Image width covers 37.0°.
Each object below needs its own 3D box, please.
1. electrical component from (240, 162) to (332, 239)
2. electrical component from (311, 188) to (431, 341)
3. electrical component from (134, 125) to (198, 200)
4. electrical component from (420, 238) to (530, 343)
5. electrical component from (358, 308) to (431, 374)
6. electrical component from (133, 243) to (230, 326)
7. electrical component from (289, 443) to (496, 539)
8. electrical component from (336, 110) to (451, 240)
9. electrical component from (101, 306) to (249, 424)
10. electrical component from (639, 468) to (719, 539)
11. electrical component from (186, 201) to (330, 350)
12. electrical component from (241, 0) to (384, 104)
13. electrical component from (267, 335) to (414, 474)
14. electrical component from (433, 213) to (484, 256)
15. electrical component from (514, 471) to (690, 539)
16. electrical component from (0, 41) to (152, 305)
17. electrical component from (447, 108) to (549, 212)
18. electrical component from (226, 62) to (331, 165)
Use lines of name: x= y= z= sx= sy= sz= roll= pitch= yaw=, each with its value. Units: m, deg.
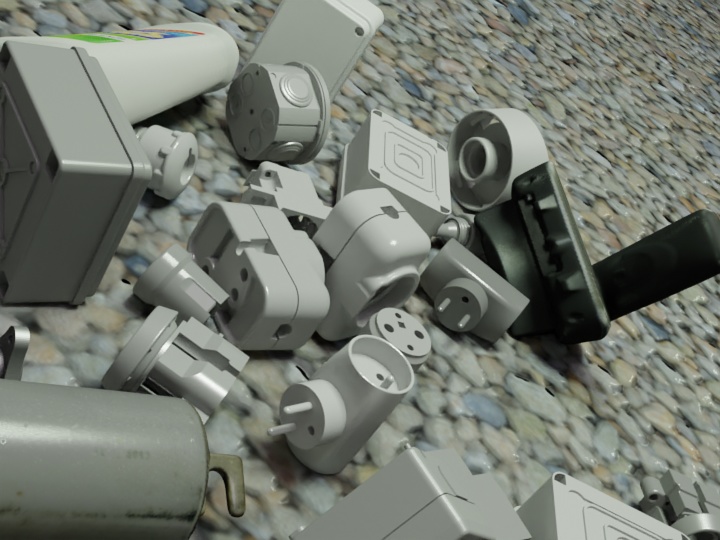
electrical component: x=-0.055 y=-0.042 z=0.773 sx=0.081 sy=0.042 sz=0.063 roll=15 pitch=34 yaw=-31
electrical component: x=0.000 y=0.000 z=0.717 sx=0.054 sy=0.095 sz=0.059 roll=-11 pitch=55 yaw=-50
electrical component: x=-0.145 y=-0.079 z=0.734 sx=0.062 sy=0.048 sz=0.048 roll=20 pitch=30 yaw=10
electrical component: x=0.080 y=0.022 z=0.813 sx=0.077 sy=0.044 sz=0.079 roll=39 pitch=31 yaw=6
electrical component: x=0.014 y=0.058 z=0.693 sx=0.045 sy=0.055 sz=0.045 roll=25 pitch=33 yaw=-18
electrical component: x=-0.108 y=0.013 z=0.652 sx=0.046 sy=0.040 sz=0.040 roll=42 pitch=32 yaw=-2
electrical component: x=0.015 y=0.145 z=0.550 sx=0.061 sy=0.096 sz=0.062 roll=54 pitch=6 yaw=27
electrical component: x=0.025 y=-0.068 z=0.867 sx=0.078 sy=0.057 sz=0.113 roll=26 pitch=33 yaw=-16
electrical component: x=-0.102 y=0.056 z=0.583 sx=0.057 sy=0.058 sz=0.078 roll=37 pitch=31 yaw=-5
electrical component: x=0.231 y=0.178 z=0.754 sx=0.066 sy=0.048 sz=0.055 roll=26 pitch=25 yaw=-17
electrical component: x=-0.063 y=0.004 z=0.691 sx=0.059 sy=0.053 sz=0.095 roll=4 pitch=44 yaw=-41
electrical component: x=-0.042 y=-0.185 z=0.906 sx=0.078 sy=0.113 sz=0.057 roll=35 pitch=29 yaw=-2
electrical component: x=-0.019 y=0.080 z=0.611 sx=0.079 sy=0.077 sz=0.043 roll=-6 pitch=51 yaw=-47
electrical component: x=0.085 y=-0.031 z=0.897 sx=0.061 sy=0.035 sz=0.035 roll=6 pitch=43 yaw=-37
electrical component: x=0.146 y=0.185 z=0.650 sx=0.113 sy=0.057 sz=0.078 roll=28 pitch=32 yaw=-13
electrical component: x=-0.176 y=-0.054 z=0.608 sx=0.056 sy=0.108 sz=0.108 roll=0 pitch=46 yaw=-40
electrical component: x=0.125 y=-0.096 z=0.967 sx=0.064 sy=0.099 sz=0.099 roll=-1 pitch=47 yaw=-36
electrical component: x=-0.064 y=-0.122 z=0.834 sx=0.051 sy=0.080 sz=0.080 roll=-4 pitch=49 yaw=-39
